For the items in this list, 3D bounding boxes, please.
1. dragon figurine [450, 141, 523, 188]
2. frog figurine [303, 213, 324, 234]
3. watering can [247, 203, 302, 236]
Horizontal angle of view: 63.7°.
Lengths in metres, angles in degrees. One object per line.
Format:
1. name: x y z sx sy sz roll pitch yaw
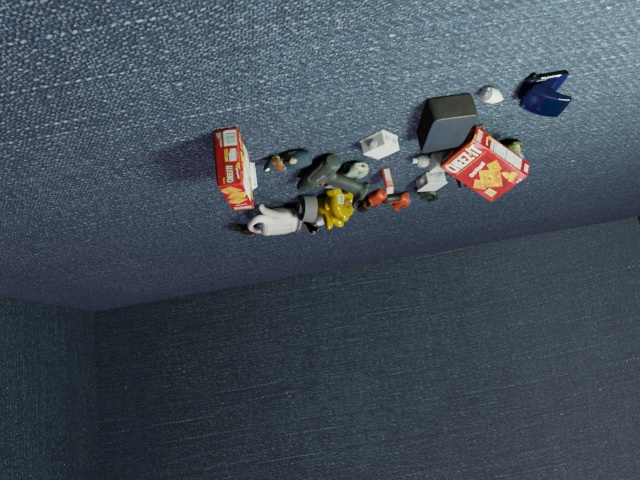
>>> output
1. dragon figurine: 0.592 -0.279 1.801 0.242 0.122 0.412 -19 -176 7
2. frog figurine: 0.007 -0.108 2.151 0.161 0.124 0.134 -44 163 -21
3. watering can: -0.170 -0.085 2.045 0.225 0.105 0.343 -7 167 -15
